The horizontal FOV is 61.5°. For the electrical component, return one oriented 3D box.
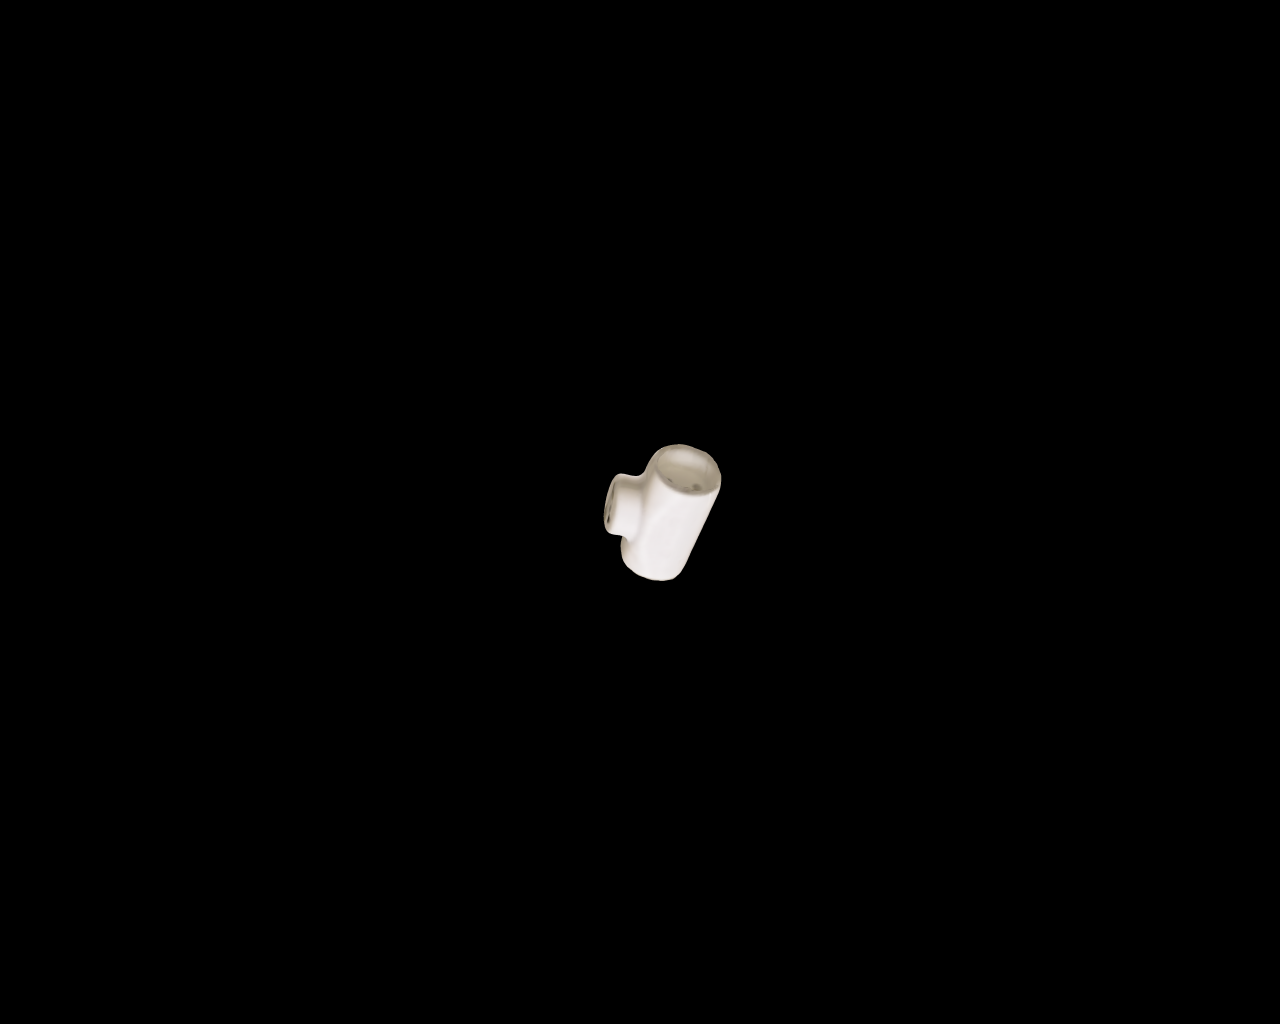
[{"bbox_3d":[0.001,-0.003,0.650,0.079,0.044,0.077,11,-47,-11],"label":"electrical component"}]
